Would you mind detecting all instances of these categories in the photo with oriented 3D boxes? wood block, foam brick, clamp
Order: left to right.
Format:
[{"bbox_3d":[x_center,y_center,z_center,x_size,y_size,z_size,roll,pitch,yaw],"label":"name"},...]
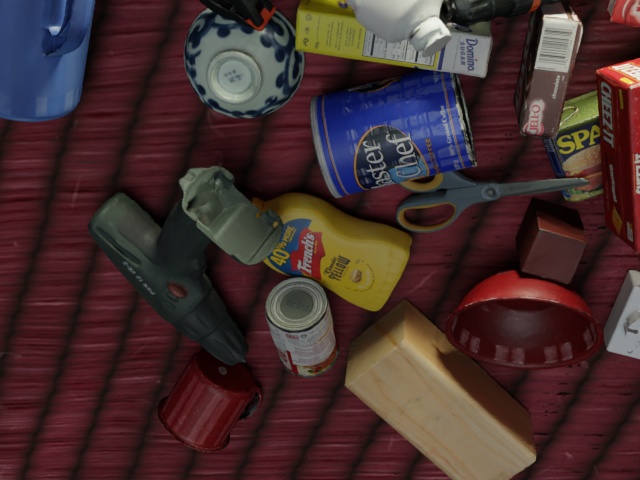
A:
[{"bbox_3d":[-0.121,-0.252,0.983,0.171,0.120,0.039,40,79,-19],"label":"clamp"},{"bbox_3d":[0.133,0.175,1.171,0.206,0.090,0.090,43,113,-14],"label":"wood block"},{"bbox_3d":[0.233,0.001,1.076,0.053,0.078,0.051,17,116,-2],"label":"foam brick"}]

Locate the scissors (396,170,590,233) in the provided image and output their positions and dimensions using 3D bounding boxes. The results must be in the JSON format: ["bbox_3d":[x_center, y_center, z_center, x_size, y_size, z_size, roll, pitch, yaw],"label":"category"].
[{"bbox_3d":[0.156,-0.064,1.061,0.202,0.016,0.096,-21,105,32],"label":"scissors"}]

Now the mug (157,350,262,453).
[{"bbox_3d":[-0.116,0.181,1.212,0.117,0.093,0.082,15,117,-36],"label":"mug"}]

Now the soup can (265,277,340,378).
[{"bbox_3d":[-0.018,0.094,1.137,0.068,0.068,0.102,-2,145,8],"label":"soup can"}]

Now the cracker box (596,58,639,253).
[{"bbox_3d":[0.366,-0.098,0.978,0.213,0.072,0.164,-15,116,-9],"label":"cracker box"}]

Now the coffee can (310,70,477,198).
[{"bbox_3d":[0.071,-0.105,1.027,0.140,0.102,0.103,-12,115,12],"label":"coffee can"}]

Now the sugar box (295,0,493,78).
[{"bbox_3d":[0.068,-0.195,0.987,0.176,0.093,0.048,6,118,3],"label":"sugar box"}]

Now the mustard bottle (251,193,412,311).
[{"bbox_3d":[-0.007,0.002,1.116,0.191,0.058,0.096,23,130,-4],"label":"mustard bottle"}]

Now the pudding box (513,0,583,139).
[{"bbox_3d":[0.208,-0.162,0.988,0.039,0.090,0.113,9,117,0],"label":"pudding box"}]

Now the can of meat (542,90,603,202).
[{"bbox_3d":[0.269,-0.094,1.035,0.102,0.057,0.084,-19,116,16],"label":"can of meat"}]

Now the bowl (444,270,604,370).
[{"bbox_3d":[0.212,0.077,1.109,0.162,0.055,0.162,7,149,4],"label":"bowl"}]

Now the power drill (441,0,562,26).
[{"bbox_3d":[0.173,-0.289,0.911,0.184,0.057,0.187,-22,117,-19],"label":"power drill"}]

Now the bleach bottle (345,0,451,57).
[{"bbox_3d":[0.037,-0.266,0.900,0.103,0.068,0.251,-38,75,24],"label":"bleach bottle"}]

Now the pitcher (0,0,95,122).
[{"bbox_3d":[-0.262,-0.231,0.982,0.145,0.149,0.243,13,121,0],"label":"pitcher"}]

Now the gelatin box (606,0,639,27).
[{"bbox_3d":[0.310,-0.236,0.971,0.073,0.030,0.089,12,118,1],"label":"gelatin box"}]
